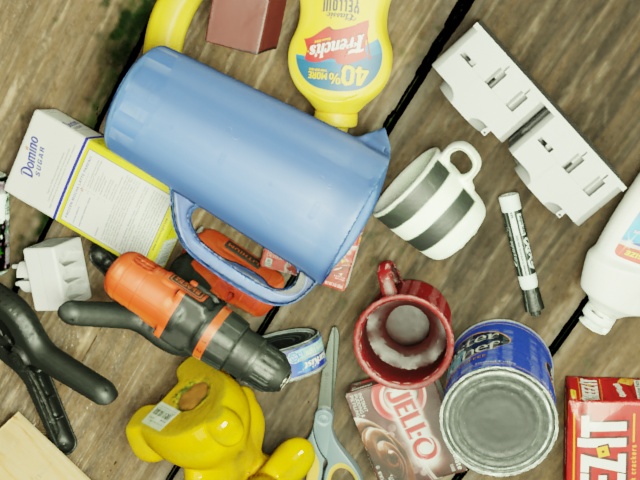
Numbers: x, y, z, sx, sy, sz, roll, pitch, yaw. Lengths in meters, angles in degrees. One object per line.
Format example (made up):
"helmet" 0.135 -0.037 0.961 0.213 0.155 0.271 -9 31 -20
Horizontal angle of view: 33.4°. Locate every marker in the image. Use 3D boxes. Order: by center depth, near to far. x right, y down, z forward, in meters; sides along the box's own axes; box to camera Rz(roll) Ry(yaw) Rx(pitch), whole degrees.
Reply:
"marker" 0.192 0.015 1.013 0.020 0.020 0.121 -13 100 13

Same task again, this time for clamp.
"clamp" -0.172 0.074 1.048 0.171 0.120 0.039 28 127 0
"clamp" -0.290 0.116 1.091 0.210 0.036 0.165 54 139 1

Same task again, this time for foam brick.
"foam brick" -0.067 -0.204 0.980 0.053 0.078 0.051 15 107 6

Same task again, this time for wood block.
"wood block" -0.284 0.294 1.119 0.206 0.090 0.091 44 128 -1

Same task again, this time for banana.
"banana" -0.137 -0.174 1.020 0.069 0.037 0.198 17 105 7

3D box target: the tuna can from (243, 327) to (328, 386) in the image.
"tuna can" -0.037 0.114 1.045 0.086 0.086 0.034 -11 99 13

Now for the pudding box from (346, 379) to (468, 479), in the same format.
"pudding box" 0.087 0.186 1.062 0.090 0.039 0.113 -19 99 14

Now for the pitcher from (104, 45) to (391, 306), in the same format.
"pitcher" -0.070 -0.063 0.954 0.243 0.149 0.145 29 136 4

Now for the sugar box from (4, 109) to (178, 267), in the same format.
"sugar box" -0.216 -0.050 1.050 0.176 0.048 0.093 31 106 14

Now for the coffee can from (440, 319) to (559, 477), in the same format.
"coffee can" 0.165 0.142 0.985 0.103 0.140 0.103 2 103 10

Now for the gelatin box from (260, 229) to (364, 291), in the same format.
"gelatin box" -0.007 0.001 1.041 0.089 0.030 0.073 17 105 5

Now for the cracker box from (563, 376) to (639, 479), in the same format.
"cracker box" 0.340 0.219 1.007 0.214 0.072 0.164 0 103 11

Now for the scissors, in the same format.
"scissors" 0.020 0.194 1.089 0.096 0.016 0.202 23 106 3

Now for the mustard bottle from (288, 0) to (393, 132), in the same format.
"mustard bottle" 0.020 -0.181 0.979 0.096 0.058 0.192 6 104 6

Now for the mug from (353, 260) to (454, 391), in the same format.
"mug" 0.079 0.075 1.016 0.093 0.081 0.117 -20 99 14

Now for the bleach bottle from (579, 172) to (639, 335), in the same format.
"bleach bottle" 0.322 -0.018 0.961 0.102 0.068 0.251 31 109 2

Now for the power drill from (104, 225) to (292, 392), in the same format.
"power drill" -0.091 0.058 0.989 0.184 0.187 0.057 35 105 3
